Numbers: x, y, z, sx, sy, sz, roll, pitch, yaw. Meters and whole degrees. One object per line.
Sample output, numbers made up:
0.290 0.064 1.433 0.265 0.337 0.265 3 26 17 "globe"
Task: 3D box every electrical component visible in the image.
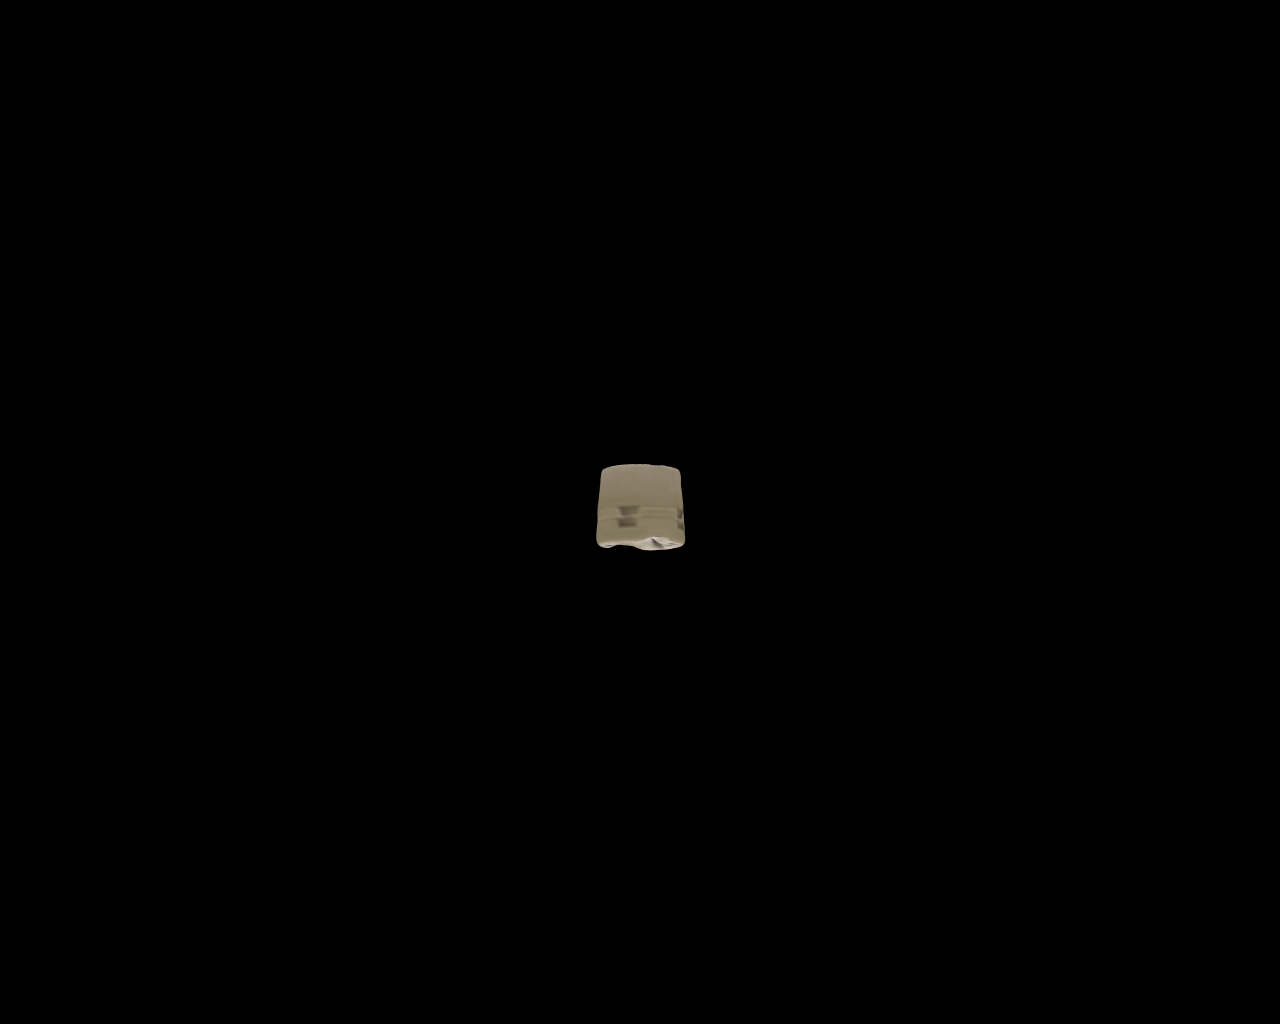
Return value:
0.001 -0.003 0.650 0.055 0.047 0.055 0 -7 0 "electrical component"
